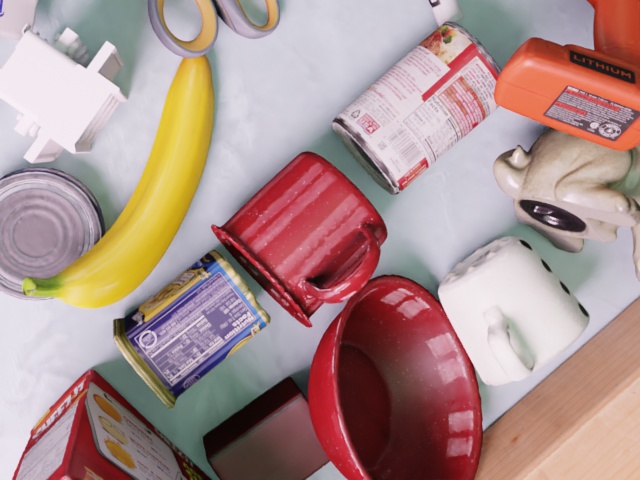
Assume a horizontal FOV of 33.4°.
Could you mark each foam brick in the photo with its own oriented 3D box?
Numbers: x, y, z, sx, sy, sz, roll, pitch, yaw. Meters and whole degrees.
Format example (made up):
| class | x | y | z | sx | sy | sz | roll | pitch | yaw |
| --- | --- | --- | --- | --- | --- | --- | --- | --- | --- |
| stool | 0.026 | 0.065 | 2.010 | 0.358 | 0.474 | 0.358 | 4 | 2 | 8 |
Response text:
| class | x | y | z | sx | sy | sz | roll | pitch | yaw |
| --- | --- | --- | --- | --- | --- | --- | --- | --- | --- |
| foam brick | -0.034 | 0.139 | 0.727 | 0.078 | 0.053 | 0.051 | -35 | 101 | -3 |

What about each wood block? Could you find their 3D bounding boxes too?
| class | x | y | z | sx | sy | sz | roll | pitch | yaw |
| --- | --- | --- | --- | --- | --- | --- | --- | --- | --- |
| wood block | 0.198 | 0.141 | 0.749 | 0.206 | 0.090 | 0.091 | -40 | 102 | -4 |

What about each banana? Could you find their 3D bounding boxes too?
| class | x | y | z | sx | sy | sz | roll | pitch | yaw |
| --- | --- | --- | --- | --- | --- | --- | --- | --- | --- |
| banana | -0.110 | -0.028 | 0.681 | 0.037 | 0.069 | 0.197 | 16 | 63 | 27 |

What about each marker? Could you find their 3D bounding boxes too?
| class | x | y | z | sx | sy | sz | roll | pitch | yaw |
| --- | --- | --- | --- | --- | --- | --- | --- | --- | --- |
| marker | 0.067 | -0.203 | 0.721 | 0.020 | 0.020 | 0.121 | -25 | 100 | -7 |

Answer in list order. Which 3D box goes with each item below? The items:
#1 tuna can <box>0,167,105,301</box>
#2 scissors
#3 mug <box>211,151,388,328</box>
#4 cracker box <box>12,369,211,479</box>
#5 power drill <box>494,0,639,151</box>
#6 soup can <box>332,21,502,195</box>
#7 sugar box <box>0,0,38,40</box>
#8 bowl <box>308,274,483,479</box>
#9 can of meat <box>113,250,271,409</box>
| class | x | y | z | sx | sy | sz | roll | pitch | yaw |
| --- | --- | --- | --- | --- | --- | --- | --- | --- | --- |
| tuna can | -0.183 | -0.004 | 0.693 | 0.086 | 0.034 | 0.086 | -1 | 97 | -10 |
| scissors | -0.108 | -0.200 | 0.682 | 0.201 | 0.016 | 0.096 | 47 | 66 | -12 |
| mug | -0.005 | 0.001 | 0.687 | 0.081 | 0.117 | 0.093 | -44 | 127 | -8 |
| cracker box | -0.107 | 0.180 | 0.636 | 0.072 | 0.214 | 0.164 | -44 | 101 | -1 |
| power drill | 0.165 | -0.161 | 0.686 | 0.184 | 0.057 | 0.187 | 19 | 62 | -4 |
| soup can | 0.067 | -0.087 | 0.710 | 0.102 | 0.068 | 0.068 | -41 | 102 | -3 |
| sugar box | -0.205 | -0.215 | 0.637 | 0.093 | 0.048 | 0.176 | 6 | 99 | -54 |
| bowl | 0.042 | 0.107 | 0.710 | 0.161 | 0.055 | 0.162 | 23 | 59 | -44 |
| can of meat | -0.082 | 0.053 | 0.684 | 0.084 | 0.102 | 0.057 | -39 | 100 | -6 |
